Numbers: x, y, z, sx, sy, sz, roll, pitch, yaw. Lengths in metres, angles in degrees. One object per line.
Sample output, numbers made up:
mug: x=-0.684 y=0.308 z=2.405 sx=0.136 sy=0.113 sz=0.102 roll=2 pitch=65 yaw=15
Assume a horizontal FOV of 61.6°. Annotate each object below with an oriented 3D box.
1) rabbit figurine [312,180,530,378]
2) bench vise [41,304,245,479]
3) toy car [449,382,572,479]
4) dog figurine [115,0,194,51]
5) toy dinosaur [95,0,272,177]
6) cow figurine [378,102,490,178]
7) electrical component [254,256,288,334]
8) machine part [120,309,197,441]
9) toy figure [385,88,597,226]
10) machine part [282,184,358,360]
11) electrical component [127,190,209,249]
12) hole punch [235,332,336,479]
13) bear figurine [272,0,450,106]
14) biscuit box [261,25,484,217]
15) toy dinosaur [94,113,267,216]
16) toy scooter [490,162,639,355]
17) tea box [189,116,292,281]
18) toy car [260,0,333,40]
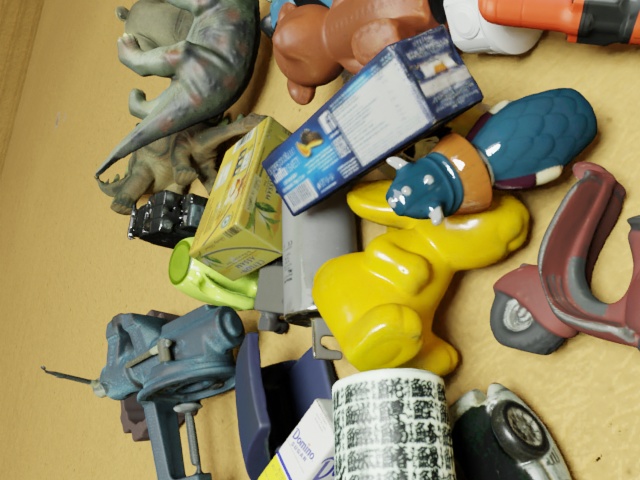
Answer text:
rabbit figurine: x=0.084 y=0.019 z=0.438 sx=0.173 sy=0.121 sz=0.162 roll=-43 pitch=38 yaw=12
bench vise: x=-0.172 y=0.185 z=0.605 sx=0.224 sy=0.128 sz=0.241 roll=-22 pitch=65 yaw=10
toy car: x=0.140 y=0.188 z=0.338 sx=0.073 sy=0.056 sz=0.202 roll=-53 pitch=42 yaw=32
dog figurine: x=-0.217 y=-0.335 z=0.844 sx=0.191 sy=0.172 sz=0.121 roll=11 pitch=97 yaw=57
toy dinosaur: x=-0.150 y=-0.249 z=0.718 sx=0.192 sy=0.131 sz=0.404 roll=18 pitch=91 yaw=12
cow figurine: x=0.091 y=-0.099 z=0.459 sx=0.168 sy=0.098 sz=0.068 roll=10 pitch=79 yaw=50
electrical component: x=-0.040 y=0.054 z=0.601 sx=0.078 sy=0.045 sz=0.102 roll=-2 pitch=77 yaw=19
machine part: x=-0.227 y=0.189 z=0.758 sx=0.179 sy=0.056 sz=0.179 roll=-21 pitch=62 yaw=45
toy figure: x=0.116 y=-0.053 z=0.374 sx=0.154 sy=0.057 sz=0.064 roll=-27 pitch=43 yaw=-4
machine part: x=-0.001 y=-0.002 z=0.545 sx=0.079 sy=0.079 sz=0.243 roll=-22 pitch=61 yaw=43
electrical component: x=-0.182 y=-0.022 z=0.732 sx=0.134 sy=0.115 sz=0.058 roll=-10 pitch=72 yaw=49
hole punch: x=-0.049 y=0.165 z=0.528 sx=0.115 sy=0.092 sz=0.142 roll=-52 pitch=38 yaw=29
bear figurine: x=0.012 y=-0.194 z=0.490 sx=0.196 sy=0.132 sz=0.120 roll=0 pitch=98 yaw=37
biscuit box: x=0.028 y=-0.082 z=0.426 sx=0.059 sy=0.063 sz=0.203 roll=60 pitch=147 yaw=-2
toy dinosaur: x=-0.253 y=-0.123 z=0.864 sx=0.472 sy=0.105 sz=0.198 roll=-16 pitch=57 yaw=35
toy scooter: x=0.191 y=0.016 z=0.326 sx=0.184 sy=0.075 sz=0.135 roll=7 pitch=82 yaw=55
tea box: x=-0.078 y=-0.049 z=0.623 sx=0.098 sy=0.068 sz=0.170 roll=-27 pitch=40 yaw=42
toy car: x=0.008 y=-0.269 z=0.622 sx=0.162 sy=0.109 sz=0.103 roll=-6 pitch=49 yaw=60
